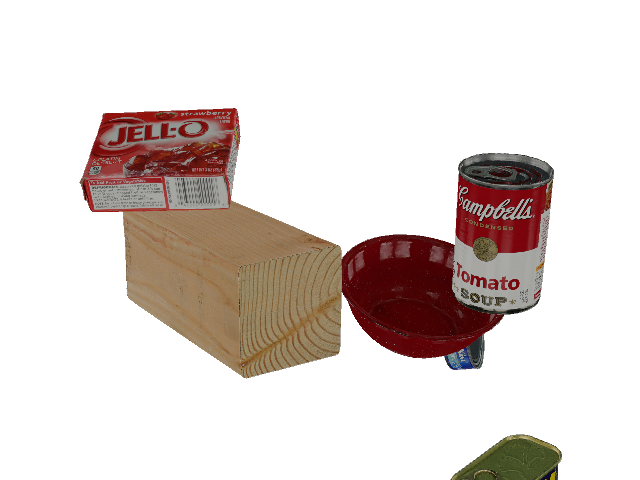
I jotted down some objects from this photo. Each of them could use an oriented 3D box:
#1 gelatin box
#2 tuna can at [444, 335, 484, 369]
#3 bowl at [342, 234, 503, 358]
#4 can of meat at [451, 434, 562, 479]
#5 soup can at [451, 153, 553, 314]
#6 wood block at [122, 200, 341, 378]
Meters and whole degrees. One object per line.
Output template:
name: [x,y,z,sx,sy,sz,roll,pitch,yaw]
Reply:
gelatin box: [-0.097,-0.051,0.664,0.089,0.030,0.073,-1,39,4]
tuna can: [0.170,0.112,1.277,0.034,0.086,0.086,-7,-3,21]
bowl: [0.092,0.062,1.010,0.162,0.055,0.162,6,34,-4]
can of meat: [0.158,0.226,0.897,0.101,0.084,0.058,-25,28,-39]
soup can: [0.132,-0.006,0.783,0.068,0.102,0.068,0,24,0]
wood block: [-0.077,0.029,0.871,0.090,0.090,0.206,-11,20,-32]
